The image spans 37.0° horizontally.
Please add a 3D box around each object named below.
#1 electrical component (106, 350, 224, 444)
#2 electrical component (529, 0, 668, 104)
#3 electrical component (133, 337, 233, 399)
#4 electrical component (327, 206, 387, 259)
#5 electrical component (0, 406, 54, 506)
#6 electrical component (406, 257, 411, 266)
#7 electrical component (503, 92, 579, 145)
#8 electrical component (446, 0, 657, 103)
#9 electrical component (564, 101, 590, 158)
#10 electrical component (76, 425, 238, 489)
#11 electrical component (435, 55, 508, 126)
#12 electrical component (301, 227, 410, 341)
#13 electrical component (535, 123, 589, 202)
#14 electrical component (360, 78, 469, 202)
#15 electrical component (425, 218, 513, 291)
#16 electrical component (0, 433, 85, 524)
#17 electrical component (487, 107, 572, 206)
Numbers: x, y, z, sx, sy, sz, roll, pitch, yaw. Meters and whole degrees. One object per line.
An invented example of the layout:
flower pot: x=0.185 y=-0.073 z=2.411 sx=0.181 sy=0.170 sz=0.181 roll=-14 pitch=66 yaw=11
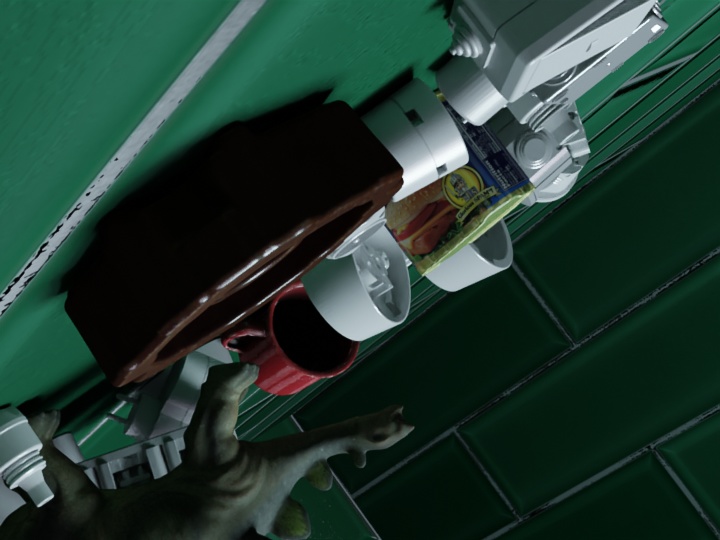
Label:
electrical component: x=-0.172 y=0.125 z=0.893 sx=0.138 sy=0.074 sz=0.052 roll=-62 pitch=-163 yaw=8
electrical component: x=0.145 y=-0.149 z=0.687 sx=0.100 sy=0.048 sz=0.100 roll=-38 pitch=173 yaw=23
electrical component: x=-0.157 y=0.107 z=0.976 sx=0.099 sy=0.064 sz=0.099 roll=-27 pitch=161 yaw=-10
electrical component: x=-0.027 y=-0.027 z=0.671 sx=0.079 sy=0.044 sz=0.077 roll=-35 pitch=174 yaw=-12
electrical component: x=-0.208 y=0.116 z=0.654 sx=0.035 sy=0.061 sz=0.035 roll=-36 pitch=174 yaw=-4
electrical component: x=0.027 y=-0.023 z=0.980 sx=0.055 sy=0.047 sz=0.055 roll=-36 pitch=174 yaw=-4
electrical component: x=0.132 y=-0.119 z=0.774 sx=0.048 sy=0.062 sz=0.048 roll=-37 pitch=174 yaw=-5
electrical component: x=0.087 y=-0.122 z=0.507 sx=0.096 sy=0.061 sz=0.061 roll=-36 pitch=174 yaw=-5
electrical component: x=0.161 y=-0.123 z=0.923 sx=0.055 sy=0.066 sz=0.048 roll=-18 pitch=179 yaw=15
electrical component: x=-0.164 y=0.163 z=0.821 sx=0.150 sy=0.061 sz=0.089 roll=-18 pitch=176 yaw=-5
electrical component: x=0.078 y=-0.116 z=0.604 sx=0.078 sy=0.040 sz=0.040 roll=-40 pitch=173 yaw=24
electrical component: x=0.000 y=0.000 z=0.798 sx=0.064 sy=0.099 sz=0.099 roll=-32 pitch=176 yaw=23
electrical component: x=0.169 y=-0.108 z=0.994 sx=0.080 sy=0.080 sz=0.051 roll=-34 pitch=168 yaw=-22
electrical component: x=0.026 y=-0.070 z=0.596 sx=0.047 sy=0.055 sz=0.055 roll=-33 pitch=174 yaw=-3
electrical component: x=0.068 y=-0.034 z=0.873 sx=0.060 sy=0.108 sz=0.108 roll=-32 pitch=176 yaw=27
electrical component: x=-0.273 y=0.182 z=0.897 sx=0.099 sy=0.064 sz=0.099 roll=-30 pitch=-173 yaw=4
electrical component: x=0.122 y=-0.093 z=0.840 sx=0.051 sy=0.080 sz=0.080 roll=-42 pitch=174 yaw=0
